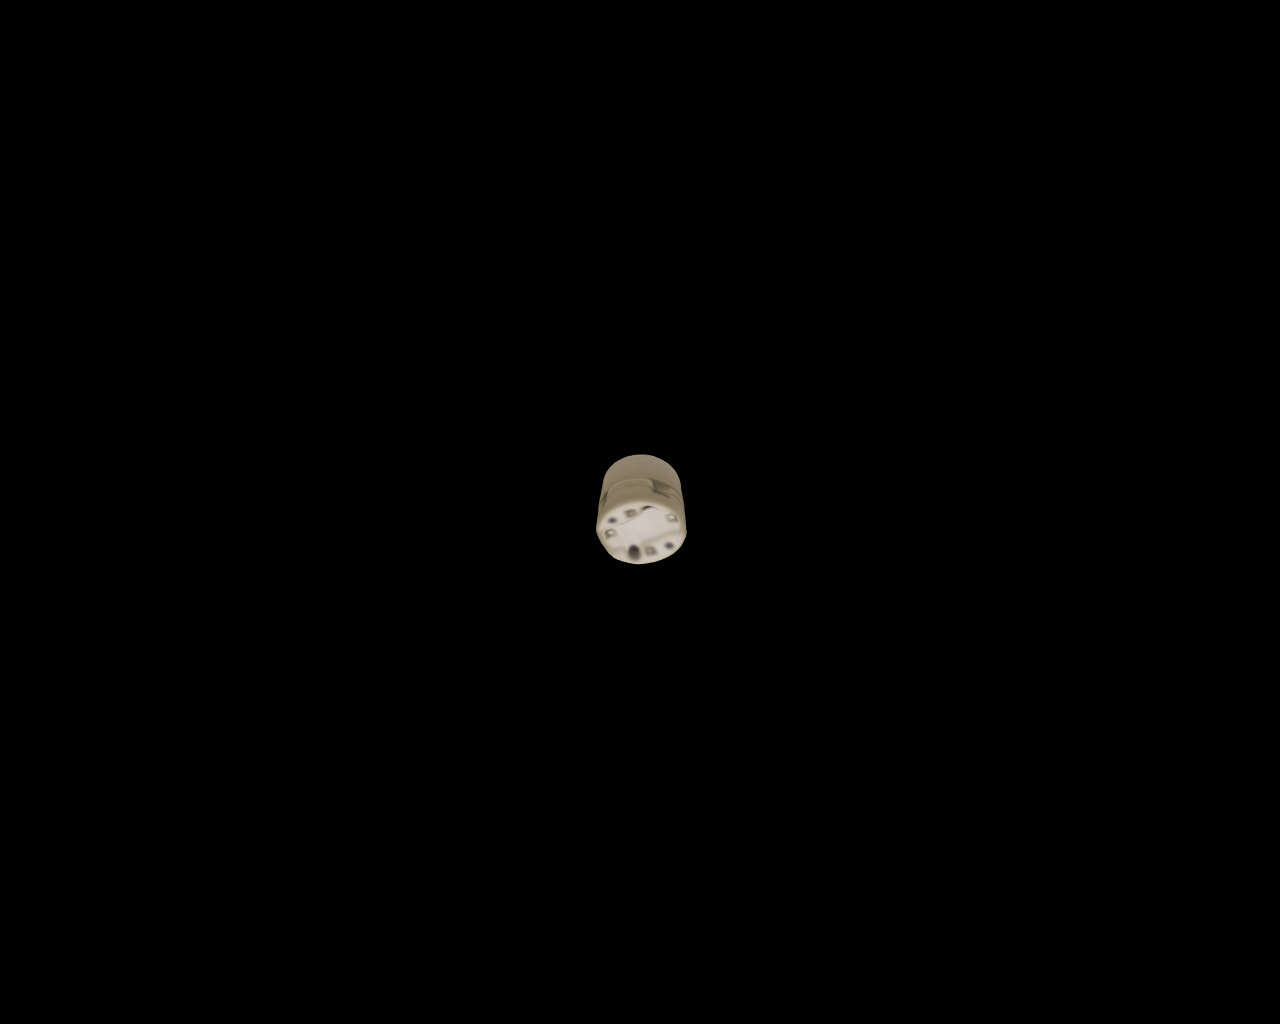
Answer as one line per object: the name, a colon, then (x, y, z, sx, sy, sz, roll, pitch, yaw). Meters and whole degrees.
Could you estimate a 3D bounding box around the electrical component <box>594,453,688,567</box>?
electrical component: (0.001, -0.003, 0.650, 0.055, 0.055, 0.047, 0, 42, 0)
